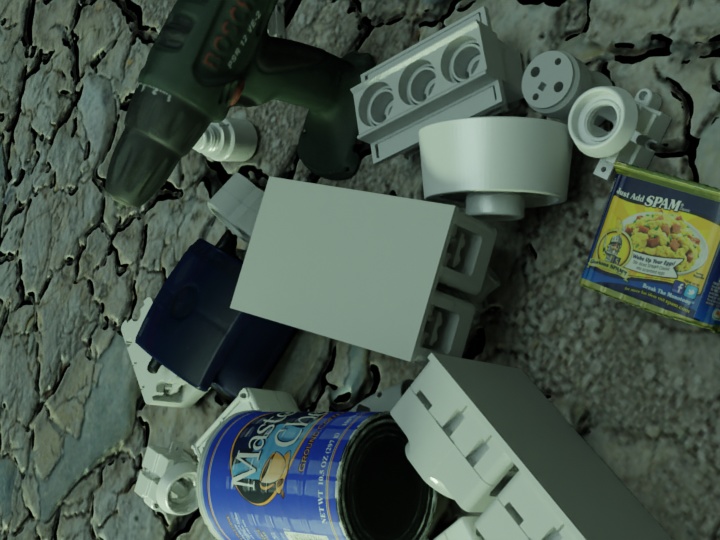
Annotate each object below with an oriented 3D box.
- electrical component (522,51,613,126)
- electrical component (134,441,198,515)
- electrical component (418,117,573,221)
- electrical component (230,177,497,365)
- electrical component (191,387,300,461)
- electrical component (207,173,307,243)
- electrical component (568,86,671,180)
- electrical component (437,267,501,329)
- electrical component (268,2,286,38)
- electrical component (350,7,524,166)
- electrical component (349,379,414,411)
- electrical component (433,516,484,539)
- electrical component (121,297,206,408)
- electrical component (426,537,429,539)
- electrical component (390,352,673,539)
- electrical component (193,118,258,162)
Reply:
[{"bbox_3d":[0.145,-0.124,0.749,0.045,0.055,0.045,-11,73,40],"label":"electrical component"},{"bbox_3d":[-0.168,0.189,0.965,0.055,0.048,0.066,20,94,50],"label":"electrical component"},{"bbox_3d":[0.094,-0.066,0.749,0.108,0.108,0.060,-2,85,41],"label":"electrical component"},{"bbox_3d":[0.001,0.001,0.780,0.186,0.060,0.105,13,85,43],"label":"electrical component"},{"bbox_3d":[-0.089,0.151,0.890,0.096,0.061,0.061,-48,53,23],"label":"electrical component"},{"bbox_3d":[-0.065,-0.049,0.923,0.073,0.052,0.138,-48,49,-9],"label":"electrical component"},{"bbox_3d":[0.171,-0.094,0.718,0.048,0.055,0.066,33,103,41],"label":"electrical component"},{"bbox_3d":[0.074,0.022,0.787,0.062,0.048,0.048,-39,57,21],"label":"electrical component"},{"bbox_3d":[-0.104,-0.226,1.004,0.064,0.042,0.081,-15,71,37],"label":"electrical component"},{"bbox_3d":[0.061,-0.135,0.821,0.121,0.063,0.078,-23,66,36],"label":"electrical component"},{"bbox_3d":[0.025,0.135,0.805,0.077,0.043,0.079,-38,58,29],"label":"electrical component"},{"bbox_3d":[0.077,0.224,0.735,0.075,0.047,0.083,-45,54,25],"label":"electrical component"},{"bbox_3d":[-0.172,0.076,0.985,0.050,0.056,0.089,-43,55,26],"label":"electrical component"},{"bbox_3d":[0.002,0.236,0.791,0.108,0.060,0.108,-11,73,40],"label":"electrical component"},{"bbox_3d":[0.111,0.142,0.684,0.060,0.105,0.186,-54,51,19],"label":"electrical component"},{"bbox_3d":[-0.129,-0.119,0.981,0.040,0.078,0.040,4,96,36],"label":"electrical component"}]
